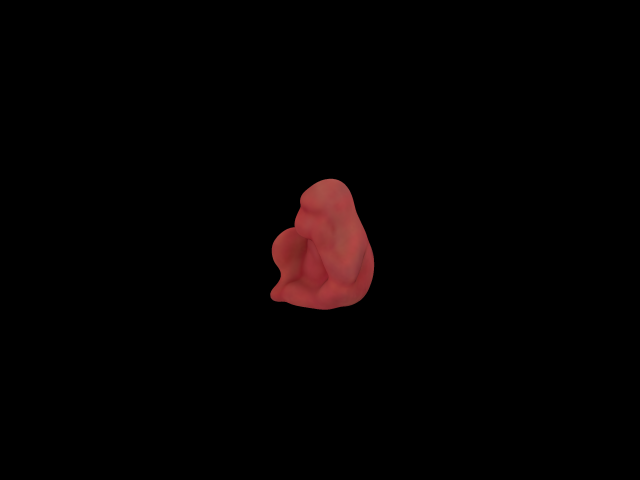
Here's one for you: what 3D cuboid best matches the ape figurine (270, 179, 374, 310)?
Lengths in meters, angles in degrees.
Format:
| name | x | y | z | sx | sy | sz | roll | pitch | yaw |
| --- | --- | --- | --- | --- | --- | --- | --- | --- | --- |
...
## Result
| name | x | y | z | sx | sy | sz | roll | pitch | yaw |
| --- | --- | --- | --- | --- | --- | --- | --- | --- | --- |
| ape figurine | 0.004 | 0.001 | 0.400 | 0.076 | 0.092 | 0.077 | -10 | 28 | -20 |
